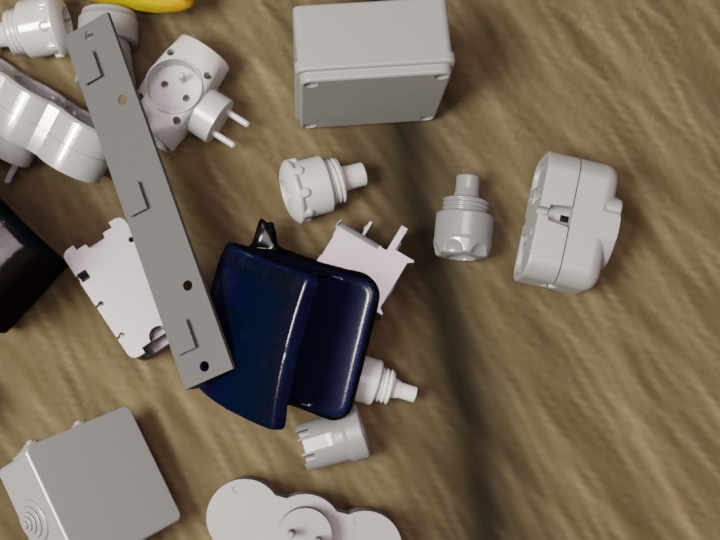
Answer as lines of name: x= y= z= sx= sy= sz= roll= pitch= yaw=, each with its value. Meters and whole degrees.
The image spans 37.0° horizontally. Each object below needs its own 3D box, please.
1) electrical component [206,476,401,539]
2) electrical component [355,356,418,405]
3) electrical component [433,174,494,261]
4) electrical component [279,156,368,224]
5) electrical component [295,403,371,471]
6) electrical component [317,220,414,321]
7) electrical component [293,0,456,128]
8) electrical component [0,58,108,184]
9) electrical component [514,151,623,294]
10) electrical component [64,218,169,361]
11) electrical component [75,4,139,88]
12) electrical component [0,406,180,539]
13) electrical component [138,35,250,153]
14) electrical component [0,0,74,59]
electrical component: x=-0.038 y=0.181 z=0.744 sx=0.138 sy=0.073 sz=0.052 roll=15 pitch=82 yaw=-1
electrical component: x=0.011 y=0.082 z=0.780 sx=0.061 sy=0.035 sz=0.035 roll=17 pitch=82 yaw=-3
electrical component: x=0.078 y=-0.039 z=0.795 sx=0.043 sy=0.043 sz=0.062 roll=6 pitch=81 yaw=-2
electrical component: x=-0.026 y=-0.063 z=0.793 sx=0.062 sy=0.048 sz=0.048 roll=-16 pitch=84 yaw=-12
electrical component: x=-0.019 y=0.121 z=0.771 sx=0.046 sy=0.040 sz=0.040 roll=-17 pitch=84 yaw=0
electrical component: x=0.000 y=0.000 z=0.787 sx=0.064 sy=0.042 sz=0.081 roll=30 pitch=81 yaw=5
electrical component: x=0.006 y=-0.147 z=0.773 sx=0.109 sy=0.108 sz=0.056 roll=-4 pitch=80 yaw=-4
electrical component: x=-0.249 y=-0.099 z=0.781 sx=0.138 sy=0.052 sz=0.073 roll=31 pitch=101 yaw=1
electrical component: x=0.155 y=-0.033 z=0.793 sx=0.059 sy=0.053 sz=0.095 roll=13 pitch=82 yaw=-1
electrical component: x=-0.162 y=0.015 z=0.768 sx=0.050 sy=0.055 sz=0.089 roll=-34 pitch=86 yaw=-7
electrical component: x=-0.187 y=-0.163 z=0.796 sx=0.045 sy=0.045 sz=0.055 roll=1 pitch=82 yaw=-3
electrical component: x=-0.185 y=0.152 z=0.731 sx=0.100 sy=0.048 sz=0.099 roll=-20 pitch=81 yaw=-50
electrical component: x=-0.120 y=-0.120 z=0.794 sx=0.079 sy=0.044 sz=0.077 roll=33 pitch=82 yaw=1
electrical component: x=-0.246 y=-0.177 z=0.795 sx=0.062 sy=0.048 sz=0.048 roll=-11 pitch=83 yaw=3
